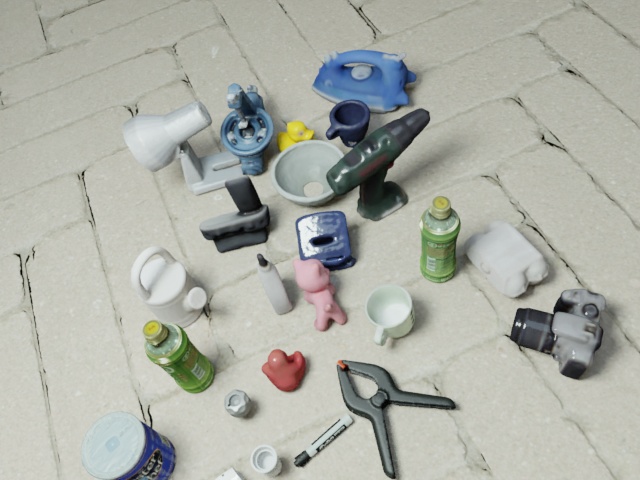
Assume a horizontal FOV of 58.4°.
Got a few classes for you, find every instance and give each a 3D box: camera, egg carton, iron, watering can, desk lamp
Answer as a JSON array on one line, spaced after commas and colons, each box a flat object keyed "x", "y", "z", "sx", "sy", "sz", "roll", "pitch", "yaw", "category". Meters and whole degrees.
[{"x": 0.404, "y": 0.144, "z": 0.979, "sx": 0.136, "sy": 0.101, "sz": 0.143, "roll": 15, "pitch": 61, "yaw": 18, "category": "camera"}, {"x": 0.347, "y": 0.035, "z": 1.077, "sx": 0.107, "sy": 0.069, "sz": 0.150, "roll": -31, "pitch": 58, "yaw": -10, "category": "egg carton"}, {"x": 0.091, "y": -0.394, "z": 1.350, "sx": 0.257, "sy": 0.142, "sz": 0.119, "roll": 10, "pitch": 60, "yaw": 15, "category": "iron"}, {"x": -0.287, "y": 0.084, "z": 1.077, "sx": 0.172, "sy": 0.194, "sz": 0.101, "roll": 2, "pitch": 58, "yaw": 11, "category": "watering can"}, {"x": -0.293, "y": -0.203, "z": 1.249, "sx": 0.203, "sy": 0.214, "sz": 0.117, "roll": -17, "pitch": 56, "yaw": -1, "category": "desk lamp"}]

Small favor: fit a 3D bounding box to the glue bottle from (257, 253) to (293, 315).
[{"x": -0.092, "y": 0.071, "z": 1.065, "sx": 0.037, "sy": 0.173, "sz": 0.078, "roll": -24, "pitch": 57, "yaw": -6, "category": "glue bottle"}]

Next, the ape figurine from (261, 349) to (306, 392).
[{"x": -0.067, "y": 0.222, "z": 1.013, "sx": 0.077, "sy": 0.092, "sz": 0.076, "roll": -4, "pitch": 57, "yaw": 7, "category": "ape figurine"}]

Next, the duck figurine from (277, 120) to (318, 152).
[{"x": -0.053, "y": -0.237, "z": 1.307, "sx": 0.104, "sy": 0.086, "sz": 0.077, "roll": 13, "pitch": 61, "yaw": 17, "category": "duck figurine"}]

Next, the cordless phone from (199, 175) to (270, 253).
[{"x": -0.183, "y": -0.066, "z": 1.160, "sx": 0.147, "sy": 0.185, "sz": 0.094, "roll": -18, "pitch": 56, "yaw": -2, "category": "cordless phone"}]

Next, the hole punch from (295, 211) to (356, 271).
[{"x": 0.010, "y": 0.004, "z": 1.140, "sx": 0.108, "sy": 0.091, "sz": 0.101, "roll": -10, "pitch": 57, "yaw": 3, "category": "hole punch"}]

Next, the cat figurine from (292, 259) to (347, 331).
[{"x": -0.004, "y": 0.091, "z": 1.071, "sx": 0.067, "sy": 0.118, "sz": 0.127, "roll": -23, "pitch": 57, "yaw": -5, "category": "cat figurine"}]

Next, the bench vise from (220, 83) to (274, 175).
[{"x": -0.175, "y": -0.281, "z": 1.275, "sx": 0.121, "sy": 0.220, "sz": 0.207, "roll": -19, "pitch": 57, "yaw": -3, "category": "bench vise"}]

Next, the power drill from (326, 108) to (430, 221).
[{"x": 0.123, "y": -0.139, "z": 1.142, "sx": 0.230, "sy": 0.209, "sz": 0.075, "roll": -32, "pitch": 58, "yaw": -11, "category": "power drill"}]

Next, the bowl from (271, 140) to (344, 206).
[{"x": -0.019, "y": -0.132, "z": 1.242, "sx": 0.167, "sy": 0.075, "sz": 0.167, "roll": -4, "pitch": 57, "yaw": 7, "category": "bowl"}]

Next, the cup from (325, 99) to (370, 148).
[{"x": 0.062, "y": -0.245, "z": 1.288, "sx": 0.091, "sy": 0.095, "sz": 0.118, "roll": 38, "pitch": 70, "yaw": 28, "category": "cup"}]
